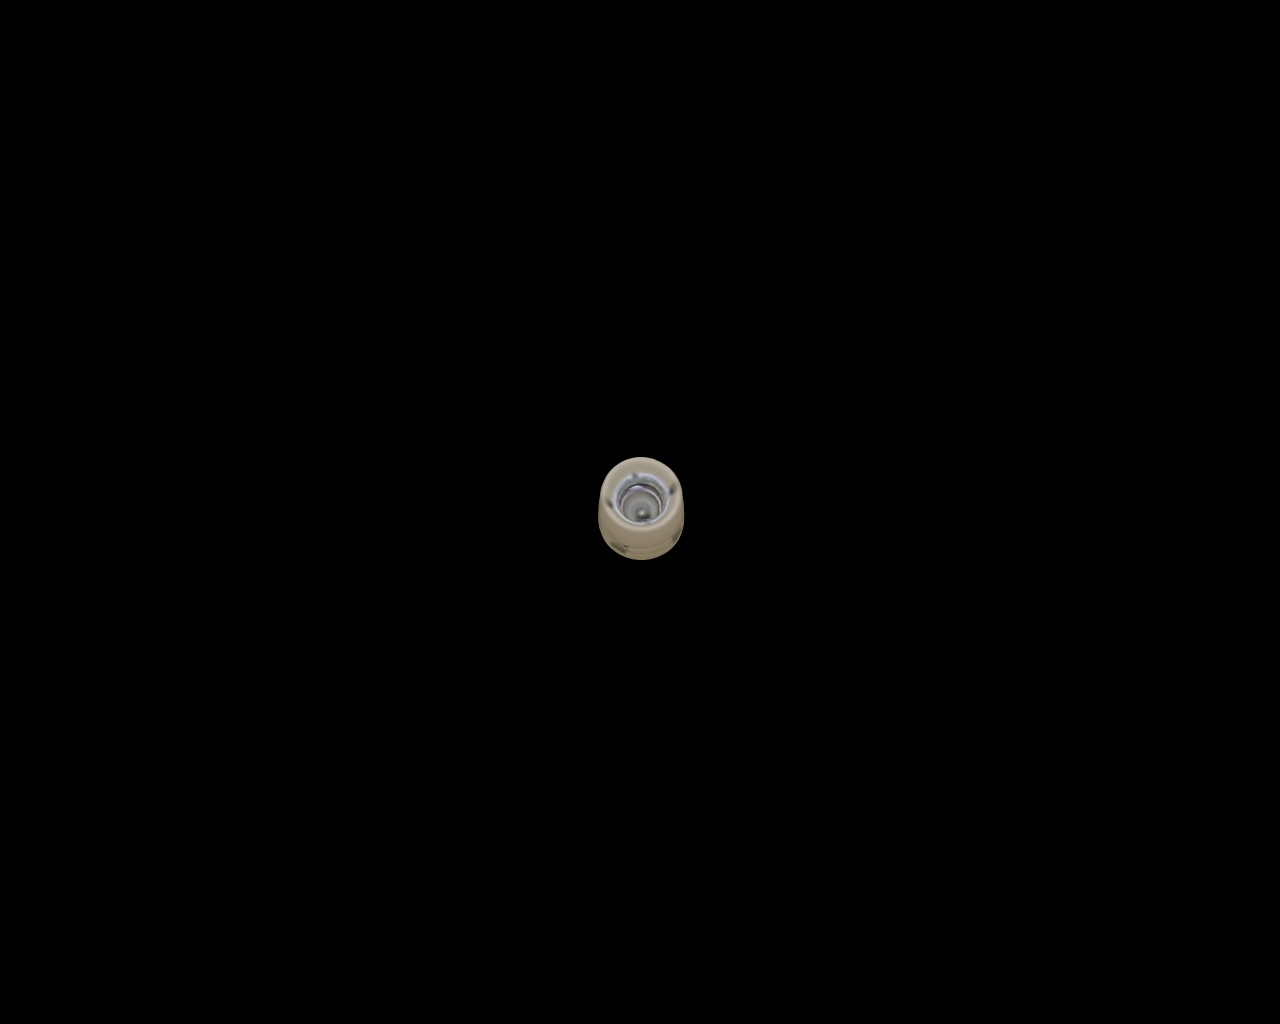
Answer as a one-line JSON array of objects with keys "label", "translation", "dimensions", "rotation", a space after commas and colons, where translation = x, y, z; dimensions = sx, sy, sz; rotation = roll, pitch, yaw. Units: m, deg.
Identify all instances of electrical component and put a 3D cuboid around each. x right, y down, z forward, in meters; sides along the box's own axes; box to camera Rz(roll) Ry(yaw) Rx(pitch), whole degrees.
[{"label": "electrical component", "translation": [0.001, -0.003, 0.650], "dimensions": [0.055, 0.055, 0.047], "rotation": [0, -21, 0]}]
